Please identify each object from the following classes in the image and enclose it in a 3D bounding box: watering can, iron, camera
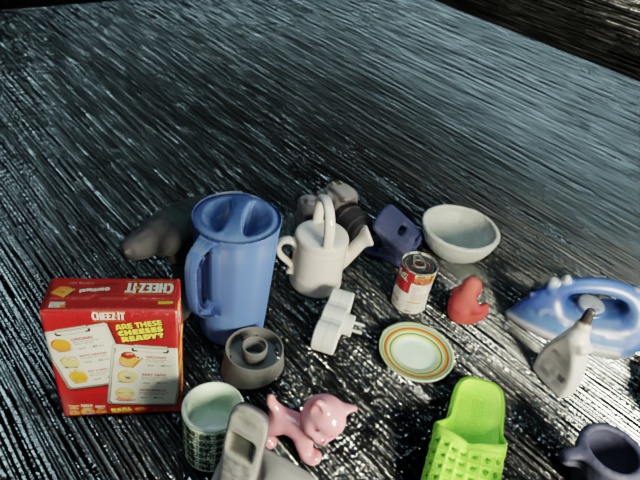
[{"bbox_3d":[0.009,0.002,1.054,0.173,0.194,0.100,-16,44,-29],"label":"watering can"},{"bbox_3d":[0.487,0.119,1.049,0.258,0.141,0.118,12,37,3],"label":"iron"},{"bbox_3d":[0.042,-0.054,1.212,0.143,0.101,0.136,-17,44,-30],"label":"camera"}]

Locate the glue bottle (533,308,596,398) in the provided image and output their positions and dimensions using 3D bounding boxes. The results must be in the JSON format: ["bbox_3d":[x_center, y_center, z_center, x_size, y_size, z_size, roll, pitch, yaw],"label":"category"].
[{"bbox_3d":[0.409,0.176,0.932,0.037,0.173,0.078,-10,41,-23],"label":"glue bottle"}]

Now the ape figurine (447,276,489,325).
[{"bbox_3d":[0.275,0.107,1.060,0.076,0.092,0.077,-14,43,-27],"label":"ape figurine"}]

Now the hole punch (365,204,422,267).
[{"bbox_3d":[0.159,-0.011,1.190,0.101,0.091,0.109,21,39,15],"label":"hole punch"}]

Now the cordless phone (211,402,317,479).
[{"bbox_3d":[-0.060,0.283,0.682,0.147,0.185,0.094,21,39,15],"label":"cordless phone"}]

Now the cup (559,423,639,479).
[{"bbox_3d":[0.380,0.320,0.803,0.118,0.095,0.091,2,38,-10],"label":"cup"}]

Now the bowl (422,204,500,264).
[{"bbox_3d":[0.291,-0.001,1.219,0.167,0.075,0.167,6,37,-4],"label":"bowl"}]

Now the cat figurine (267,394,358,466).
[{"bbox_3d":[-0.018,0.247,0.794,0.127,0.118,0.067,16,38,8],"label":"cat figurine"}]

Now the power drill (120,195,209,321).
[{"bbox_3d":[-0.239,0.031,0.952,0.075,0.208,0.230,20,38,14],"label":"power drill"}]
